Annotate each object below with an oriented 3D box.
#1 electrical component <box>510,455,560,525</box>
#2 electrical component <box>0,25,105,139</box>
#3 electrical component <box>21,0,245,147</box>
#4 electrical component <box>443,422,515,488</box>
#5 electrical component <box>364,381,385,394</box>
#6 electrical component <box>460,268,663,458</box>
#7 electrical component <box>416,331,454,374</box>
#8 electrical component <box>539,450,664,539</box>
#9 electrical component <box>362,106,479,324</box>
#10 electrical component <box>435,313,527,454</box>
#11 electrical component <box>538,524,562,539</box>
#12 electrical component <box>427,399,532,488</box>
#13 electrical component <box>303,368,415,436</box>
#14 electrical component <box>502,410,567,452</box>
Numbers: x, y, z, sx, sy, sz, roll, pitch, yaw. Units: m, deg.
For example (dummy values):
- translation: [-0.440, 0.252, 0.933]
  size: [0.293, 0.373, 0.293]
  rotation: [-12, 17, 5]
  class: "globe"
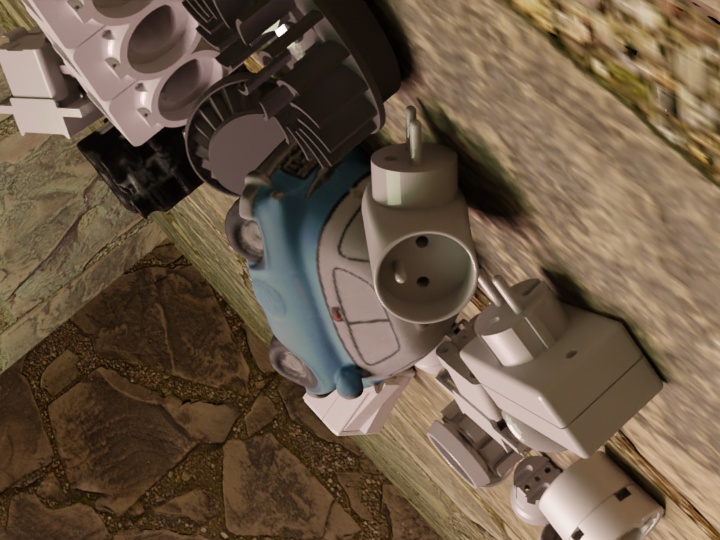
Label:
- translation: [0.130, 0.161, 0.788]
  size: [0.040, 0.040, 0.046]
  rotation: [44, 164, 30]
  class: "electrical component"
- translation: [-0.177, -0.143, 0.710]
  size: [0.079, 0.121, 0.063]
  rotation: [7, 126, 31]
  class: "electrical component"
- translation: [-0.125, -0.143, 0.585]
  size: [0.061, 0.089, 0.150]
  rotation: [46, 171, 23]
  class: "electrical component"
- translation: [0.094, 0.144, 0.875]
  size: [0.045, 0.045, 0.055]
  rotation: [55, 170, -34]
  class: "electrical component"
- translation: [0.009, 0.058, 0.905]
  size: [0.074, 0.052, 0.138]
  rotation: [4, 146, 15]
  class: "electrical component"
- translation: [0.076, 0.030, 0.470]
  size: [0.075, 0.047, 0.083]
  rotation: [52, 171, -18]
  class: "electrical component"
- translation: [0.044, 0.041, 0.720]
  size: [0.035, 0.035, 0.061]
  rotation: [41, 166, 42]
  class: "electrical component"
- translation: [0.135, 0.136, 0.610]
  size: [0.047, 0.055, 0.055]
  rotation: [48, 172, 30]
  class: "electrical component"
- translation: [0.024, -0.030, 0.462]
  size: [0.077, 0.043, 0.079]
  rotation: [-98, 5, -64]
  class: "electrical component"
- translation: [0.078, 0.062, 0.621]
  size: [0.081, 0.042, 0.063]
  rotation: [38, 162, 49]
  class: "electrical component"
- translation: [0.165, 0.219, 0.840]
  size: [0.077, 0.044, 0.079]
  rotation: [55, 170, -32]
  class: "electrical component"
- translation: [0.085, 0.115, 0.756]
  size: [0.058, 0.057, 0.078]
  rotation: [53, 171, -22]
  class: "electrical component"
- translation: [0.006, 0.106, 1.013]
  size: [0.061, 0.096, 0.062]
  rotation: [44, -161, 30]
  class: "electrical component"
- translation: [0.095, 0.068, 0.555]
  size: [0.048, 0.048, 0.062]
  rotation: [49, 178, 4]
  class: "electrical component"
